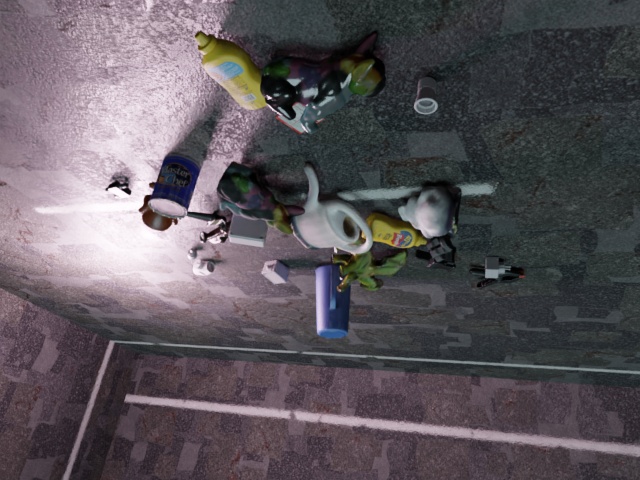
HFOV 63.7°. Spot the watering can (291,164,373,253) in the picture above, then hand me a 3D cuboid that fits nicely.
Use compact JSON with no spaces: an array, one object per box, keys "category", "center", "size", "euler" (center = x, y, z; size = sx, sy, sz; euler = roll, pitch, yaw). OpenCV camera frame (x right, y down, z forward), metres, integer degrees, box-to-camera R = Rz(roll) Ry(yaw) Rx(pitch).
[{"category":"watering can","center":[0.004,-0.073,1.448],"size":[0.223,0.106,0.342],"euler":[-13,131,41]}]

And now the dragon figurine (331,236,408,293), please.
[{"category":"dragon figurine","center":[0.167,0.056,1.675],"size":[0.243,0.125,0.400],"euler":[-5,143,-12]}]

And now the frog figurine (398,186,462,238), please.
[{"category":"frog figurine","center":[0.277,-0.075,1.336],"size":[0.159,0.125,0.134],"euler":[8,121,22]}]
